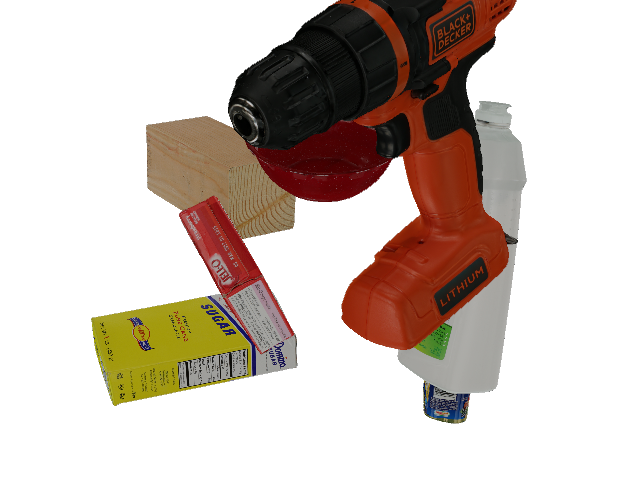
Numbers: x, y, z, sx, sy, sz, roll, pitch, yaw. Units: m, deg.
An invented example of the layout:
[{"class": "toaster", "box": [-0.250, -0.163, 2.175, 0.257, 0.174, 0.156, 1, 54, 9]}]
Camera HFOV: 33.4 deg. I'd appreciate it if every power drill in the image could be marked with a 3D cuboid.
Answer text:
[{"class": "power drill", "box": [0.038, -0.039, 0.540, 0.057, 0.187, 0.184, 26, 47, 38]}]

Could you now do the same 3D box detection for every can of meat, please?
[{"class": "can of meat", "box": [0.154, 0.159, 1.279, 0.057, 0.084, 0.102, 7, 19, 3]}]

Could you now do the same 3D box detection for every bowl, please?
[{"class": "bowl", "box": [0.004, -0.085, 1.084, 0.162, 0.055, 0.162, 0, 34, 0]}]

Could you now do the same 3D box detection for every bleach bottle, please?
[{"class": "bleach bottle", "box": [0.130, 0.002, 0.944, 0.068, 0.251, 0.103, 0, 14, -27]}]

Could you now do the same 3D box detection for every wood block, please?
[{"class": "wood block", "box": [-0.123, -0.079, 1.282, 0.090, 0.090, 0.206, -12, 26, -33]}]

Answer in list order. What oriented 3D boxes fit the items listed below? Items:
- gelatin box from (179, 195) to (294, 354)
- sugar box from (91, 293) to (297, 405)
[{"class": "gelatin box", "box": [-0.054, 0.023, 0.697, 0.030, 0.073, 0.089, -30, -32, -3]}, {"class": "sugar box", "box": [-0.118, 0.095, 0.999, 0.176, 0.048, 0.093, -13, 34, -15]}]
